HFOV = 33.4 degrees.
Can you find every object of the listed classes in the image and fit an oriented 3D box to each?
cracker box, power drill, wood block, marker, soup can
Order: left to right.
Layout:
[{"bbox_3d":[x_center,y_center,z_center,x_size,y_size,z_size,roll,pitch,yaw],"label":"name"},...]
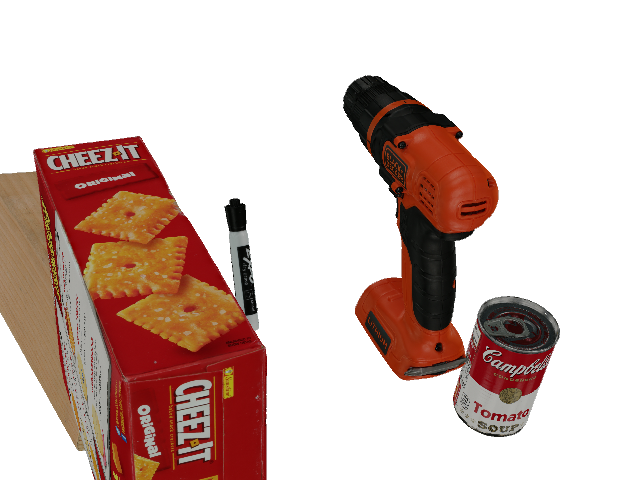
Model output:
[{"bbox_3d":[-0.161,0.039,0.747,0.090,0.091,0.206,-5,34,-35],"label":"wood block"},{"bbox_3d":[-0.093,0.064,0.565,0.072,0.164,0.214,-11,35,-19],"label":"cracker box"},{"bbox_3d":[-0.071,0.022,0.963,0.020,0.121,0.020,-5,11,1],"label":"marker"},{"bbox_3d":[0.061,-0.009,0.769,0.057,0.188,0.184,-11,34,-16],"label":"power drill"},{"bbox_3d":[0.154,0.107,0.899,0.068,0.102,0.068,6,37,-5],"label":"soup can"}]
